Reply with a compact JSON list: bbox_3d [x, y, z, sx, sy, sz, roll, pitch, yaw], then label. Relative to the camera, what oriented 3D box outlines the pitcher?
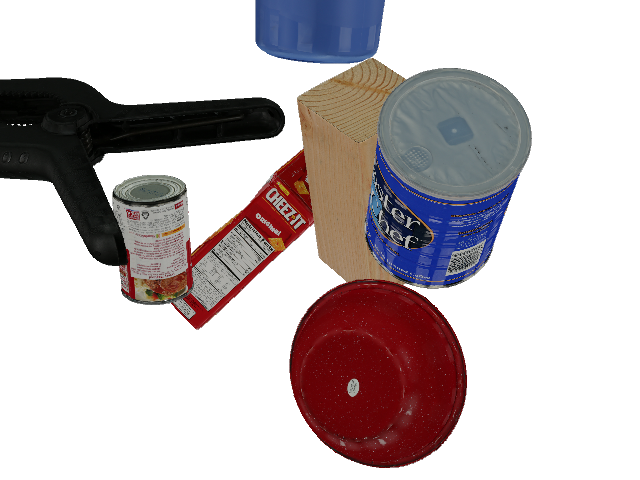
[{"bbox_3d":[0.011,-0.273,0.884,0.145,0.243,0.149,7,19,9],"label":"pitcher"}]

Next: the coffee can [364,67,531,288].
[{"bbox_3d":[0.087,-0.041,0.767,0.103,0.103,0.140,0,-28,-2],"label":"coffee can"}]

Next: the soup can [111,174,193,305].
[{"bbox_3d":[-0.153,-0.001,0.978,0.068,0.102,0.068,-1,25,0],"label":"soup can"}]

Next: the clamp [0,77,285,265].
[{"bbox_3d":[-0.137,-0.064,0.641,0.210,0.036,0.164,23,42,31],"label":"clamp"}]

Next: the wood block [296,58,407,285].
[{"bbox_3d":[0.049,-0.053,1.008,0.090,0.206,0.091,-31,49,-22],"label":"wood block"}]

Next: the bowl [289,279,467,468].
[{"bbox_3d":[0.036,0.115,0.879,0.162,0.162,0.055,0,4,25],"label":"bowl"}]

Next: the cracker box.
[{"bbox_3d":[-0.071,-0.012,1.230,0.214,0.072,0.164,-43,4,27],"label":"cracker box"}]
